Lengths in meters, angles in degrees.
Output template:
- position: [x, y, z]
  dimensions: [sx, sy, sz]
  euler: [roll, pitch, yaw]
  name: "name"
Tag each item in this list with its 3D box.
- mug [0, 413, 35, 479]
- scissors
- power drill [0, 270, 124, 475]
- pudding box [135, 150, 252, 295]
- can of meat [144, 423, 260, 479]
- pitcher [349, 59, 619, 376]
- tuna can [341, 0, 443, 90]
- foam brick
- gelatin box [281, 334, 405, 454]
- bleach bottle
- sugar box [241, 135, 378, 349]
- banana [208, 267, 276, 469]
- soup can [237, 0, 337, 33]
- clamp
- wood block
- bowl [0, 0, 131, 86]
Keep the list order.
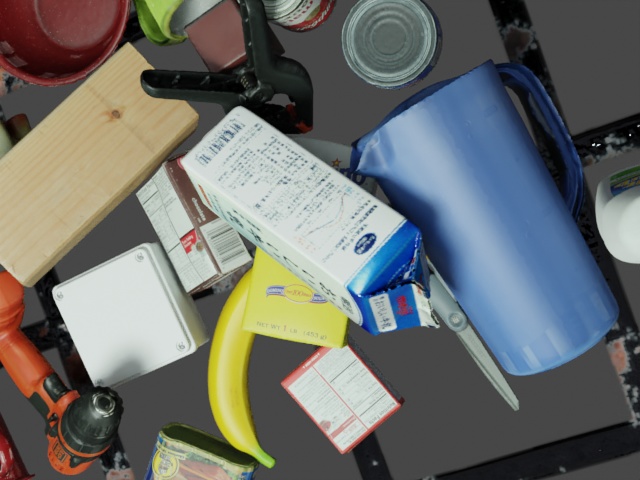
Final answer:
- position: [-0.329, 0.209, 1.025]
  dimensions: [0.117, 0.093, 0.081]
  euler: [-33, 81, 47]
  name: "mug"
- position: [0.128, 0.051, 0.943]
  dimensions: [0.202, 0.016, 0.096]
  euler: [41, 103, 6]
  name: "scissors"
- position: [-0.253, 0.121, 0.978]
  dimensions: [0.188, 0.057, 0.185]
  euler: [54, 146, 9]
  name: "power drill"
- position: [-0.115, -0.014, 0.958]
  dimensions: [0.039, 0.090, 0.113]
  euler: [-25, 88, -28]
  name: "pudding box"
- position: [-0.115, 0.229, 0.999]
  dimensions: [0.102, 0.057, 0.084]
  euler: [20, 97, 10]
  name: "can of meat"
- position: [0.149, -0.021, 0.877]
  dimensions: [0.149, 0.144, 0.243]
  euler: [-30, 94, 22]
  name: "pitcher"
- position: [0.062, -0.174, 0.927]
  dimensions: [0.086, 0.033, 0.086]
  euler: [1, 96, 13]
  name: "tuna can"
- position: [-0.074, -0.176, 0.937]
  dimensions: [0.051, 0.078, 0.053]
  euler: [-33, 86, 15]
  name: "foam brick"
- position: [0.021, 0.138, 0.971]
  dimensions: [0.073, 0.030, 0.089]
  euler: [-43, 85, 12]
  name: "gelatin box"
- position: [0.256, -0.021, 0.784]
  dimensions: [0.103, 0.250, 0.068]
  euler: [-12, 93, 14]
  name: "bleach bottle"
- position: [-0.006, 0.001, 0.936]
  dimensions: [0.093, 0.048, 0.176]
  euler: [10, 88, 8]
  name: "sugar box"
- position: [-0.069, 0.109, 0.986]
  dimensions: [0.069, 0.037, 0.198]
  euler: [3, 94, 6]
  name: "banana"
- position: [-0.029, -0.216, 0.909]
  dimensions: [0.068, 0.102, 0.068]
  euler: [1, 96, 14]
  name: "soup can"
- position: [-0.068, -0.128, 0.896]
  dimensions: [0.120, 0.171, 0.039]
  euler: [-25, 56, 14]
  name: "clamp"
- position: [-0.211, -0.062, 0.930]
  dimensions: [0.206, 0.090, 0.091]
  euler: [-45, 94, -10]
  name: "wood block"
- position: [-0.236, -0.222, 0.980]
  dimensions: [0.162, 0.055, 0.162]
  euler: [2, 96, 16]
  name: "bowl"
